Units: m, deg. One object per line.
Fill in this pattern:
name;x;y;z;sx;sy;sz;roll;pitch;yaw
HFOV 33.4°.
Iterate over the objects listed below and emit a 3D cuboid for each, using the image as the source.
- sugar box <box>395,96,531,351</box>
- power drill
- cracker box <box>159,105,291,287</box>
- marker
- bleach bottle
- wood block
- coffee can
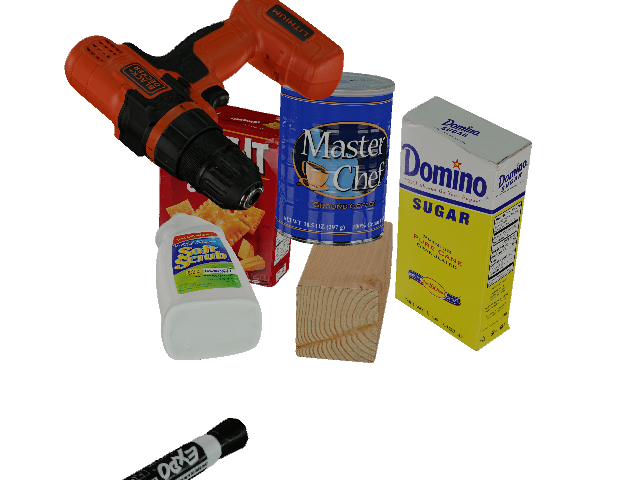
sugar box;0.103;-0.010;0.804;0.048;0.176;0.093;-32;46;-30
power drill;-0.068;-0.112;0.803;0.184;0.057;0.187;41;47;18
cracker box;-0.120;-0.059;1.355;0.164;0.214;0.072;13;29;15
marker;-0.077;0.120;0.557;0.020;0.020;0.120;0;12;33
bleach bottle;-0.137;0.034;1.137;0.102;0.068;0.251;-4;26;-16
wood block;0.031;0.053;1.248;0.091;0.090;0.206;4;23;7
coffee can;0.012;-0.077;0.968;0.103;0.140;0.103;3;17;-1
